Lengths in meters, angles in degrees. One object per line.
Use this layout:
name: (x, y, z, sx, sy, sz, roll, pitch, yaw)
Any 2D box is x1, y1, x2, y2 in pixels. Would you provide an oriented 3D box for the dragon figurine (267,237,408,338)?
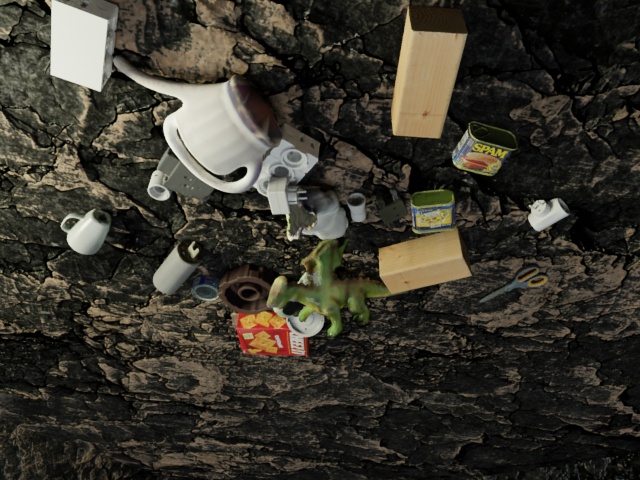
dragon figurine: (0.053, 0.103, 1.314, 0.413, 0.124, 0.238, -21, 123, -20)

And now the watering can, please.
watering can: (-0.216, -0.240, 0.983, 0.222, 0.106, 0.342, -25, 118, 23)

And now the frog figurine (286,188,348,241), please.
frog figurine: (0.004, -0.060, 1.189, 0.160, 0.124, 0.134, -9, 143, -44)
